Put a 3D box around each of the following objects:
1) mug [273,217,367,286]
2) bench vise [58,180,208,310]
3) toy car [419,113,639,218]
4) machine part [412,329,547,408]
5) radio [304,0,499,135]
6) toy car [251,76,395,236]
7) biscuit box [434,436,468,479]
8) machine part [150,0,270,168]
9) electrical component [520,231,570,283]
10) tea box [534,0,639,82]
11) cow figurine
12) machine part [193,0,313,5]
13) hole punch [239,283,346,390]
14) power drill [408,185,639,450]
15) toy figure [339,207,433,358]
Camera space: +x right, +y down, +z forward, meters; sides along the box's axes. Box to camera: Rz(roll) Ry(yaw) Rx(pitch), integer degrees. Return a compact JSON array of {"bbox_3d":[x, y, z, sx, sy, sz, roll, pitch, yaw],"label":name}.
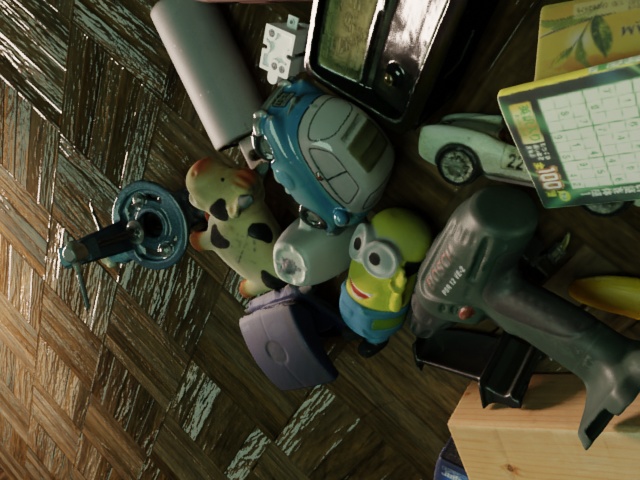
[{"bbox_3d":[-0.001,-0.002,0.598,0.081,0.107,0.109,21,125,26],"label":"mug"},{"bbox_3d":[-0.258,-0.006,0.716,0.224,0.240,0.128,-13,100,24],"label":"bench vise"},{"bbox_3d":[0.182,-0.069,0.449,0.202,0.073,0.056,17,122,30],"label":"toy car"},{"bbox_3d":[0.160,0.127,0.570,0.139,0.084,0.039,11,148,46],"label":"machine part"},{"bbox_3d":[0.069,-0.200,0.423,0.131,0.073,0.229,40,152,14],"label":"radio"},{"bbox_3d":[0.018,-0.082,0.515,0.103,0.109,0.161,2,139,48],"label":"toy car"},{"bbox_3d":[0.231,0.283,0.593,0.203,0.063,0.059,17,122,30],"label":"biscuit box"},{"bbox_3d":[-0.122,-0.193,0.616,0.079,0.079,0.243,-18,101,41],"label":"machine part"},{"bbox_3d":[0.182,0.000,0.506,0.102,0.045,0.078,44,159,15],"label":"electrical component"},{"bbox_3d":[0.241,-0.120,0.354,0.170,0.098,0.068,3,90,37],"label":"tea box"},{"bbox_3d":[-0.087,-0.016,0.639,0.127,0.085,0.194,-12,130,33],"label":"cow figurine"},{"bbox_3d":[-0.064,-0.329,0.501,0.201,0.087,0.201,15,118,32],"label":"machine part"},{"bbox_3d":[-0.034,0.122,0.667,0.115,0.092,0.142,39,141,-24],"label":"hole punch"},{"bbox_3d":[0.173,0.074,0.471,0.207,0.086,0.231,47,152,31],"label":"power drill"},{"bbox_3d":[0.068,0.045,0.589,0.082,0.089,0.180,24,133,22],"label":"toy figure"}]
